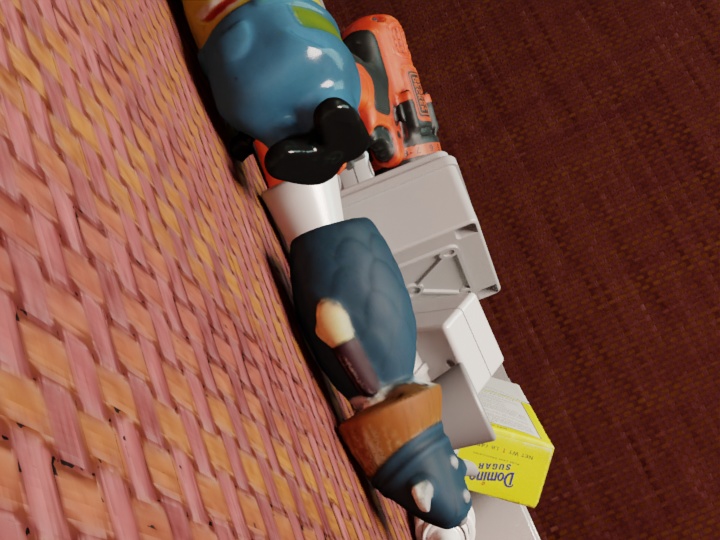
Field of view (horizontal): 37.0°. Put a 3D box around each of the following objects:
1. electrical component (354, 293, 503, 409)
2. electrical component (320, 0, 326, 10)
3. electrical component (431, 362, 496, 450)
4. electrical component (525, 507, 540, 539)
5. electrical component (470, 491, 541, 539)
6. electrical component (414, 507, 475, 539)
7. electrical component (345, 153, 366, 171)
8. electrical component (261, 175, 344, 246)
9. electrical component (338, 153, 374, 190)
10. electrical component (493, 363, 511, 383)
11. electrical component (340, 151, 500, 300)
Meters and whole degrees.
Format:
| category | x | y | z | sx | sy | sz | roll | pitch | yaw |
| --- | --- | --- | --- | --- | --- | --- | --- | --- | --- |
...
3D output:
| category | x | y | z | sx | sy | sz | roll | pitch | yaw |
| --- | --- | --- | --- | --- | --- | --- | --- | --- | --- |
| electrical component | 0.024 | 0.055 | 0.609 | 0.076 | 0.083 | 0.047 | -44 | 115 | -45 |
| electrical component | -0.072 | -0.208 | 0.808 | 0.113 | 0.078 | 0.057 | 55 | 14 | -69 |
| electrical component | 0.033 | 0.081 | 0.561 | 0.044 | 0.065 | 0.044 | -24 | 90 | -87 |
| electrical component | 0.110 | 0.219 | 0.812 | 0.054 | 0.059 | 0.095 | 30 | 36 | -83 |
| electrical component | 0.091 | 0.189 | 0.733 | 0.108 | 0.060 | 0.108 | -24 | 90 | -86 |
| electrical component | 0.048 | 0.147 | 0.602 | 0.061 | 0.035 | 0.035 | -66 | 132 | -81 |
| electrical component | -0.044 | -0.125 | 0.827 | 0.113 | 0.057 | 0.078 | 58 | 9 | -63 |
| electrical component | -0.024 | -0.019 | 0.597 | 0.044 | 0.044 | 0.065 | -19 | 89 | -86 |
| electrical component | -0.003 | -0.083 | 0.975 | 0.080 | 0.080 | 0.051 | 49 | 23 | -77 |
| electrical component | 0.091 | 0.119 | 0.934 | 0.150 | 0.089 | 0.061 | -109 | 173 | -54 |
| electrical component | 0.024 | -0.010 | 0.671 | 0.108 | 0.109 | 0.056 | 59 | 11 | -61 |
